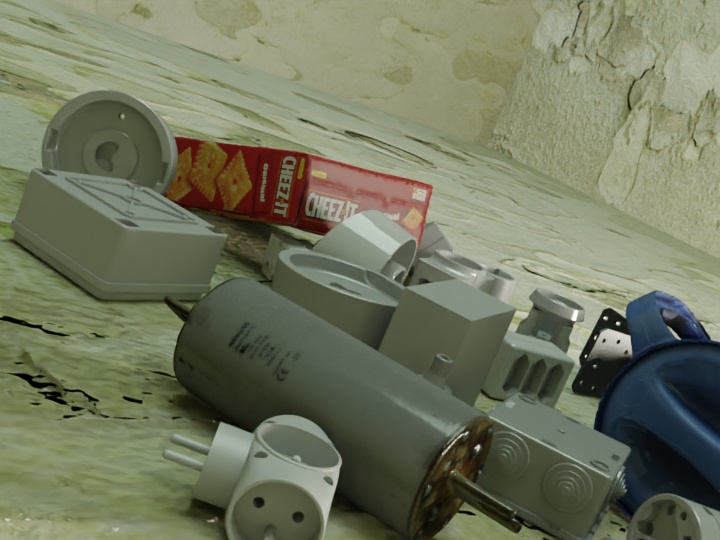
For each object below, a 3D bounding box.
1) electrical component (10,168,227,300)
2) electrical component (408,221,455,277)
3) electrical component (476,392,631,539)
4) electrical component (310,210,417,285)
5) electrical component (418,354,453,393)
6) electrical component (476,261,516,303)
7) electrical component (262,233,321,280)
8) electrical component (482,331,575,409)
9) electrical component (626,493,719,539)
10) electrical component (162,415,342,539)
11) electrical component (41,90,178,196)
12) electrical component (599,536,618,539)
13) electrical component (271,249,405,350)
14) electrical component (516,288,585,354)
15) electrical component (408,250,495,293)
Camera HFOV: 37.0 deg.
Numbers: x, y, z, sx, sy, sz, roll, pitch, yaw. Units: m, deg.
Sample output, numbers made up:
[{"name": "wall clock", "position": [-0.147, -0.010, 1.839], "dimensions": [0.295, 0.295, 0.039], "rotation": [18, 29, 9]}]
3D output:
[{"name": "electrical component", "position": [-0.172, -0.025, 0.773], "dimensions": [0.109, 0.056, 0.109], "rotation": [29, 14, 30]}, {"name": "electrical component", "position": [0.076, -0.006, 1.127], "dimensions": [0.076, 0.047, 0.066], "rotation": [57, -5, -1]}, {"name": "electrical component", "position": [0.117, 0.121, 0.672], "dimensions": [0.100, 0.048, 0.100], "rotation": [26, 12, 18]}, {"name": "electrical component", "position": [0.000, 0.000, 0.877], "dimensions": [0.064, 0.099, 0.099], "rotation": [32, 14, 15]}, {"name": "electrical component", "position": [0.041, 0.082, 0.674], "dimensions": [0.035, 0.061, 0.035], "rotation": [22, 12, -5]}, {"name": "electrical component", "position": [0.130, 0.022, 1.115], "dimensions": [0.055, 0.047, 0.055], "rotation": [21, 12, -5]}, {"name": "electrical component", "position": [-0.048, -0.005, 0.930], "dimensions": [0.055, 0.048, 0.066], "rotation": [6, 19, -31]}, {"name": "electrical component", "position": [0.124, 0.074, 0.886], "dimensions": [0.066, 0.047, 0.077], "rotation": [16, 14, -27]}, {"name": "electrical component", "position": [0.190, 0.160, 0.619], "dimensions": [0.047, 0.055, 0.055], "rotation": [20, 12, -29]}, {"name": "electrical component", "position": [-0.053, 0.094, 0.500], "dimensions": [0.079, 0.044, 0.077], "rotation": [21, 12, -4]}, {"name": "electrical component", "position": [-0.206, -0.096, 0.907], "dimensions": [0.108, 0.108, 0.060], "rotation": [22, 6, 0]}, {"name": "electrical component", "position": [0.146, 0.168, 0.543], "dimensions": [0.065, 0.044, 0.044], "rotation": [26, 12, -6]}, {"name": "electrical component", "position": [-0.017, 0.033, 0.781], "dimensions": [0.108, 0.060, 0.108], "rotation": [19, 12, -4]}, {"name": "electrical component", "position": [0.185, 0.054, 1.053], "dimensions": [0.058, 0.057, 0.078], "rotation": [24, 13, 10]}, {"name": "electrical component", "position": [0.088, 0.016, 1.050], "dimensions": [0.050, 0.055, 0.089], "rotation": [28, 14, 26]}]
